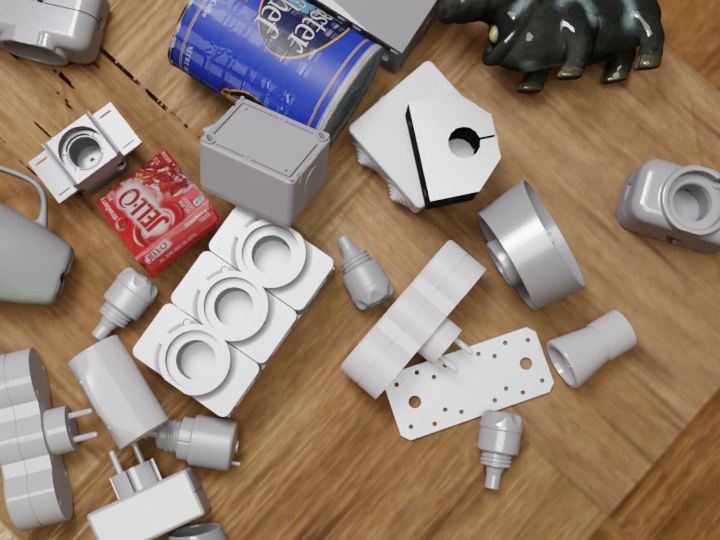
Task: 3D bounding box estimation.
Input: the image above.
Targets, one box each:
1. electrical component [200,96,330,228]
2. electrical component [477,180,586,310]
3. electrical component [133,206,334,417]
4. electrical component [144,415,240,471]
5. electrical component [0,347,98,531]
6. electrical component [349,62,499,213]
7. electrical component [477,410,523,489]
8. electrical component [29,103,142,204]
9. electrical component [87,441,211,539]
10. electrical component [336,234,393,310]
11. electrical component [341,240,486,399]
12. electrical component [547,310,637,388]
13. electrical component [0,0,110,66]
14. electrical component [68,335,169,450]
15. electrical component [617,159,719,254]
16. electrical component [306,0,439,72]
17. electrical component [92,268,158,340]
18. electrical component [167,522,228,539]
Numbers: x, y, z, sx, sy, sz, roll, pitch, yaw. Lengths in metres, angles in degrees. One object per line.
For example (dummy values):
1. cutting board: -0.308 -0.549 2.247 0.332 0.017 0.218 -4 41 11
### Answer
1. electrical component: -0.079 -0.083 0.826 0.096 0.061 0.061 25 51 13
2. electrical component: 0.138 -0.019 0.853 0.064 0.099 0.099 -30 85 1
3. electrical component: -0.099 0.031 0.856 0.089 0.061 0.150 35 83 3
4. electrical component: -0.132 0.135 0.853 0.078 0.040 0.040 10 83 0
5. electrical component: -0.244 0.128 0.845 0.074 0.052 0.138 -13 84 -3
6. electrical component: 0.051 -0.106 0.883 0.100 0.048 0.099 -41 86 -6
7. electrical component: 0.110 0.144 0.863 0.035 0.035 0.061 10 85 -1
8. electrical component: -0.218 -0.091 0.866 0.081 0.064 0.042 -37 85 -6
9. electrical component: -0.172 0.172 0.844 0.083 0.047 0.075 -24 85 -4
10. electrical component: 0.000 0.000 0.876 0.035 0.035 0.061 -28 83 -5
11. electrical component: 0.056 0.050 0.861 0.074 0.052 0.138 41 81 4
12. electrical component: 0.190 0.061 0.872 0.065 0.044 0.044 -29 85 -10
13. electrical component: -0.261 -0.205 0.883 0.095 0.053 0.059 12 83 0
14. electrical component: -0.188 0.097 0.837 0.043 0.079 0.077 -31 86 -16
15. electrical component: 0.266 -0.052 0.878 0.095 0.059 0.053 17 83 1
16. electrical component: -0.007 -0.244 0.891 0.150 0.061 0.089 33 83 2
17. electrical component: -0.193 0.030 0.867 0.035 0.035 0.061 37 86 3
18. electrical component: -0.125 0.230 0.840 0.066 0.048 0.055 -9 91 -3
